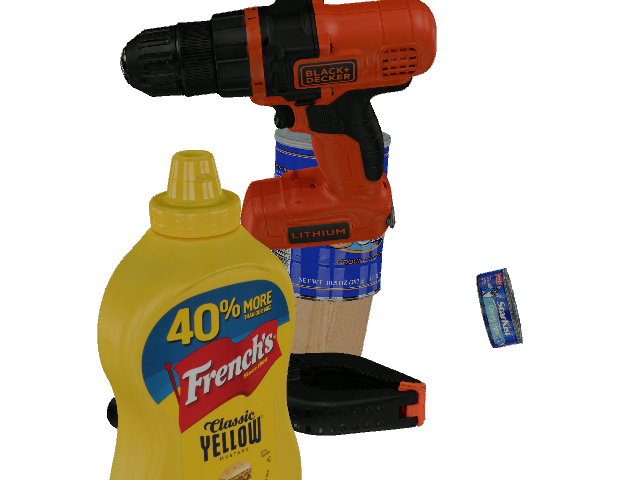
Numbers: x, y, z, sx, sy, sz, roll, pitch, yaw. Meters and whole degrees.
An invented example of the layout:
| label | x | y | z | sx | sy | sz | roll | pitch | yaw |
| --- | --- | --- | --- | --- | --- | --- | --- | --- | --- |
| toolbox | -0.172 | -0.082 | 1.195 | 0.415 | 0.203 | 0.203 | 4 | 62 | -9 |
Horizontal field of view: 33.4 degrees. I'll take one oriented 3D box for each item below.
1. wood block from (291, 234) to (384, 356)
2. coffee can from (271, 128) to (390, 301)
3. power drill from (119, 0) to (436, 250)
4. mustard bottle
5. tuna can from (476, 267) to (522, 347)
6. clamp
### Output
| label | x | y | z | sx | sy | sz | roll | pitch | yaw |
| --- | --- | --- | --- | --- | --- | --- | --- | --- | --- |
| wood block | -0.002 | 0.065 | 1.164 | 0.090 | 0.206 | 0.090 | 18 | 17 | 27 |
| coffee can | 0.008 | -0.027 | 0.958 | 0.103 | 0.140 | 0.103 | 2 | 15 | -1 |
| power drill | -0.022 | -0.069 | 0.675 | 0.184 | 0.057 | 0.188 | -5 | -36 | -1 |
| mustard bottle | -0.055 | 0.053 | 0.499 | 0.096 | 0.192 | 0.058 | -13 | 21 | -34 |
| tuna can | 0.198 | 0.075 | 1.182 | 0.034 | 0.086 | 0.086 | -13 | -3 | 13 |
| clamp | -0.027 | 0.100 | 0.769 | 0.210 | 0.036 | 0.164 | 3 | 19 | 11 |
